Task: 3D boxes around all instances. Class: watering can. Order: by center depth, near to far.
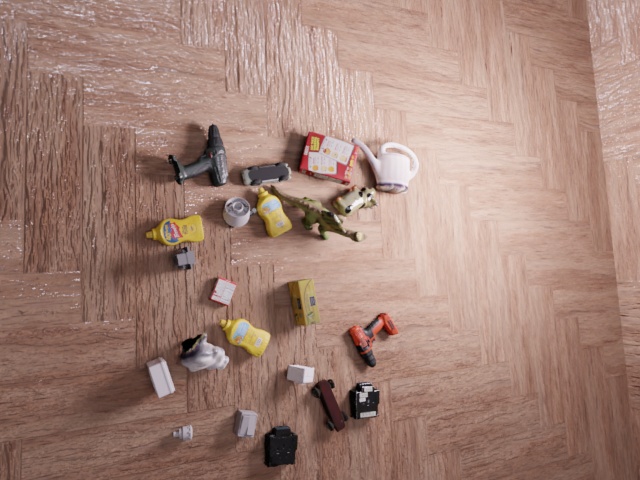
[{"bbox_3d":[0.275,-0.312,2.194,0.347,0.103,0.226,7,82,-26],"label":"watering can"}]

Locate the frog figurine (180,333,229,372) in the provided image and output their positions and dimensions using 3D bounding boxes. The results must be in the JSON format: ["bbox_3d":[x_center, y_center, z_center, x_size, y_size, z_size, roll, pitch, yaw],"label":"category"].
[{"bbox_3d":[-0.397,0.411,1.776,0.137,0.125,0.157,-34,111,8],"label":"frog figurine"}]

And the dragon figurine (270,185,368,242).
[{"bbox_3d":[0.006,-0.099,1.968,0.407,0.242,0.123,32,78,-21],"label":"dragon figurine"}]
